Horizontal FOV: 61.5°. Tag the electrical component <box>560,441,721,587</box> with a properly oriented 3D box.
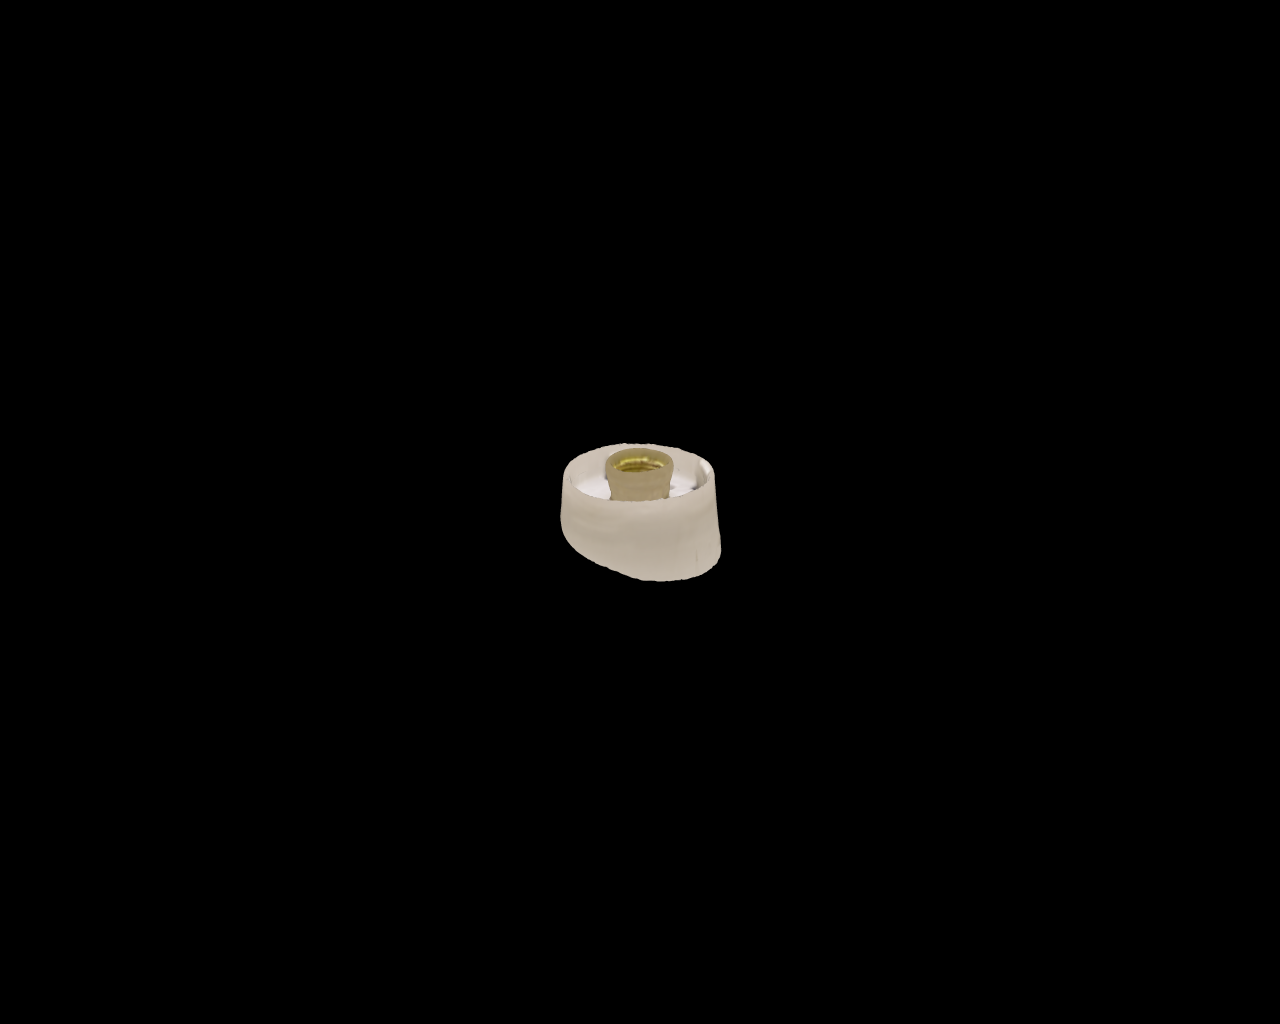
[{"bbox_3d":[0.001,-0.003,0.650,0.099,0.064,0.099,0,25,0],"label":"electrical component"}]
